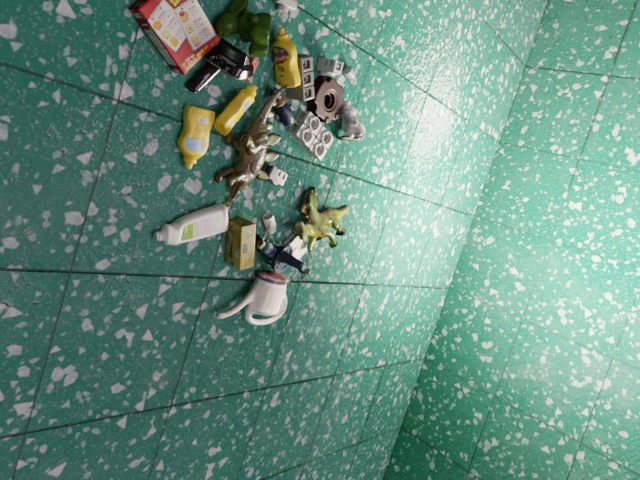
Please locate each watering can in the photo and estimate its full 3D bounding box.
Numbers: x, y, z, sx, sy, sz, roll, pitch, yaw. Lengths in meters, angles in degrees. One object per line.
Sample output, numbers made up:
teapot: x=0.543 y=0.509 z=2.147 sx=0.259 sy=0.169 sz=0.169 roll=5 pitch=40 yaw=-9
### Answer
watering can: x=-0.237 y=0.222 z=1.987 sx=0.346 sy=0.105 sz=0.224 roll=14 pitch=95 yaw=-51

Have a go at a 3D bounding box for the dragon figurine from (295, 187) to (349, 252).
dragon figurine: x=0.006 y=-0.107 z=2.126 sx=0.419 sy=0.122 sz=0.238 roll=-58 pitch=137 yaw=-45

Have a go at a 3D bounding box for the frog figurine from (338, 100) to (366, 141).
frog figurine: x=0.128 y=-0.484 z=2.085 sx=0.138 sy=0.123 sz=0.158 roll=-37 pitch=133 yaw=-79
